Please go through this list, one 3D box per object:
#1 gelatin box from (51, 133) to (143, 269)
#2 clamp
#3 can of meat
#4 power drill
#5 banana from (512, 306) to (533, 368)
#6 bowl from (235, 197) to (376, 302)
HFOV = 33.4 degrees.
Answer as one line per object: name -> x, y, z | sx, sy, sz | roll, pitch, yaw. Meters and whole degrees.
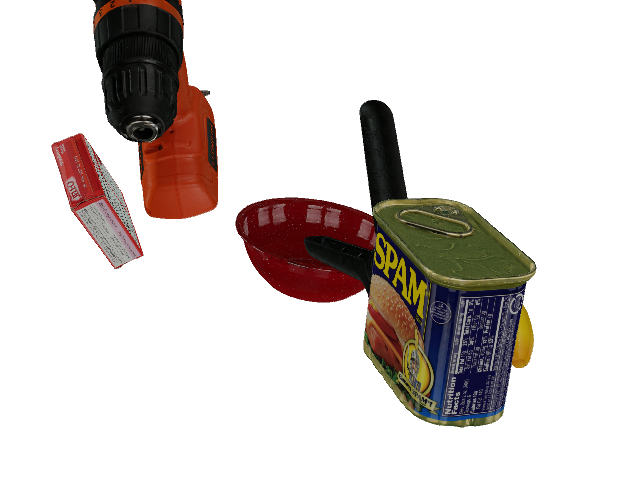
gelatin box -> -0.178, -0.031, 0.853 | 0.030, 0.073, 0.089 | -26, -36, -1
clamp -> 0.056, 0.008, 0.806 | 0.036, 0.165, 0.210 | -7, 44, -29
can of meat -> 0.061, 0.035, 0.548 | 0.057, 0.084, 0.102 | -3, 24, -18
power drill -> -0.103, -0.096, 0.686 | 0.057, 0.184, 0.188 | -5, -34, -2
banana -> 0.170, 0.068, 1.118 | 0.069, 0.037, 0.198 | -36, 39, -13
bowl -> -0.006, 0.015, 1.036 | 0.162, 0.055, 0.162 | 8, 25, -4
